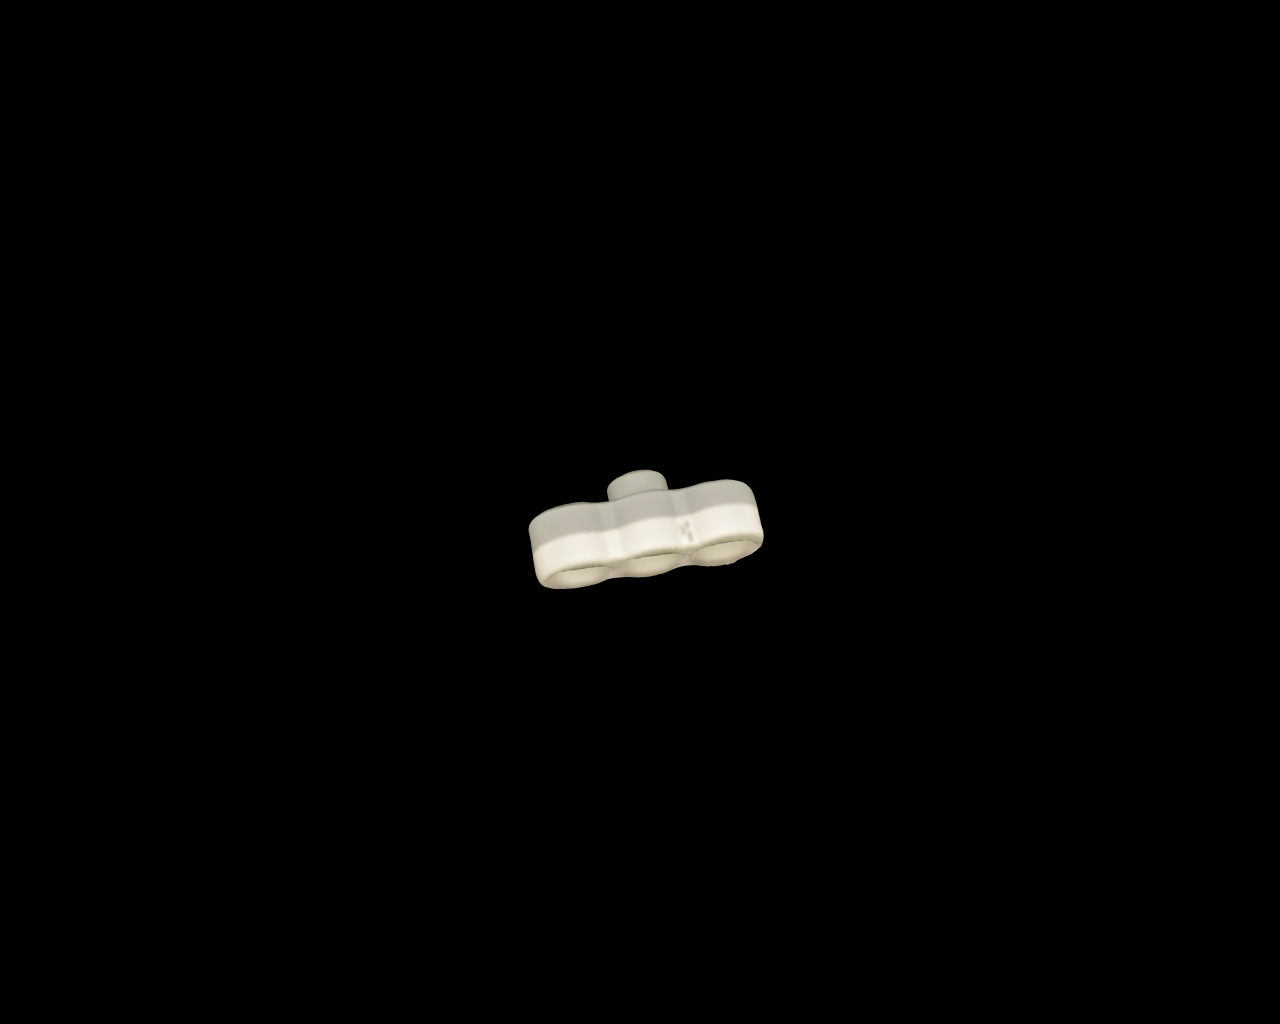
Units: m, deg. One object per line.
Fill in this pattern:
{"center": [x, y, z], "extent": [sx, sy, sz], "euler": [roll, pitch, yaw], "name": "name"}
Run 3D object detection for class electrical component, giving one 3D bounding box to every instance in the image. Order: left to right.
{"center": [0.001, -0.003, 0.650], "extent": [0.138, 0.074, 0.052], "euler": [-10, -20, -3], "name": "electrical component"}
